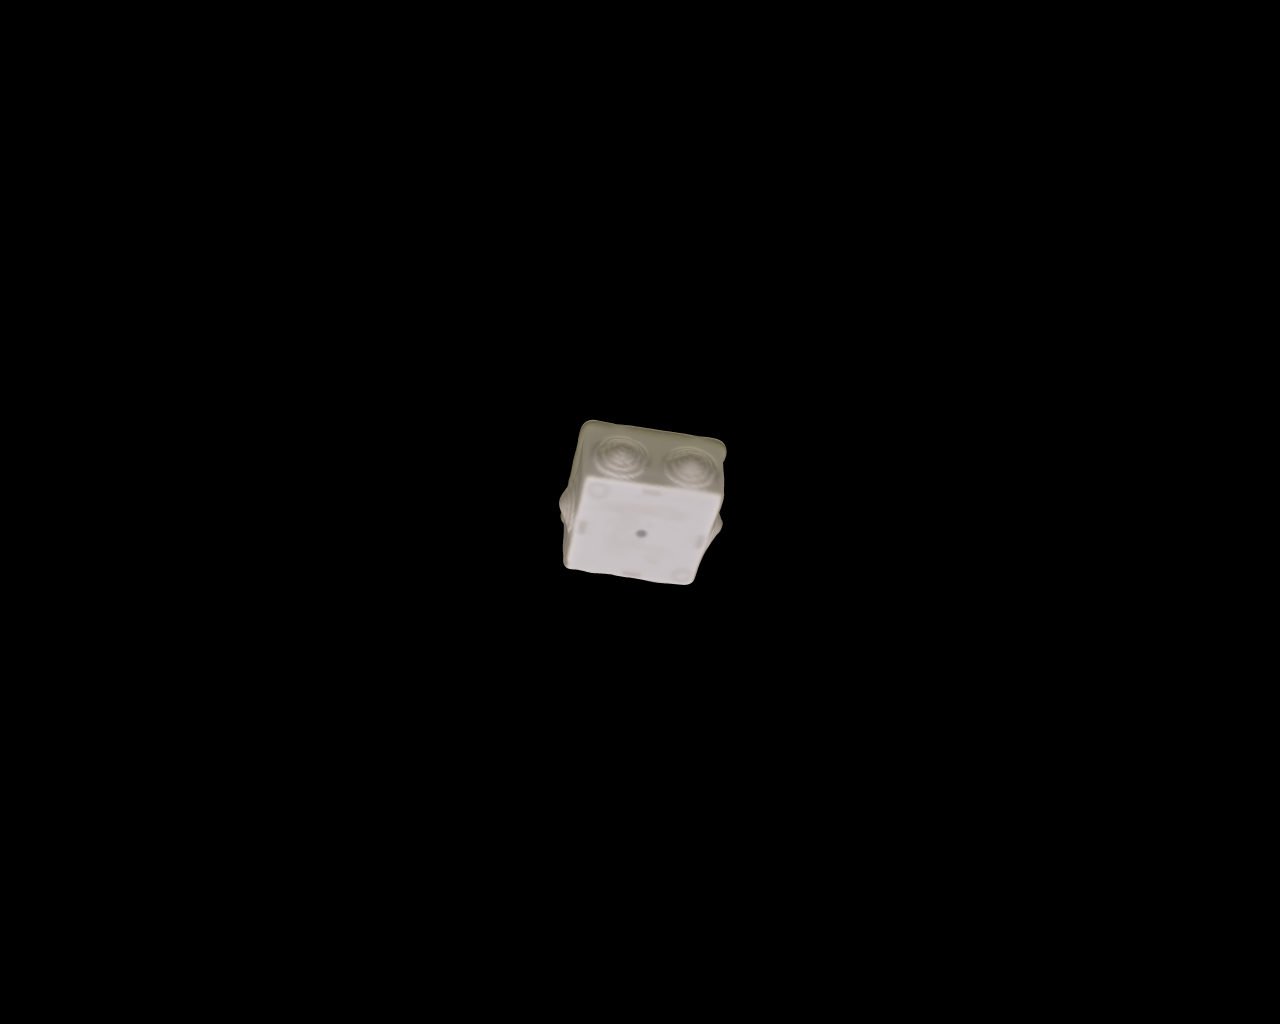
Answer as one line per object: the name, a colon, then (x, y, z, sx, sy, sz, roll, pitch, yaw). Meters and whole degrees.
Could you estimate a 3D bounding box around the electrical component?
electrical component: (0.001, -0.003, 0.650, 0.100, 0.048, 0.099, 9, -46, -8)
